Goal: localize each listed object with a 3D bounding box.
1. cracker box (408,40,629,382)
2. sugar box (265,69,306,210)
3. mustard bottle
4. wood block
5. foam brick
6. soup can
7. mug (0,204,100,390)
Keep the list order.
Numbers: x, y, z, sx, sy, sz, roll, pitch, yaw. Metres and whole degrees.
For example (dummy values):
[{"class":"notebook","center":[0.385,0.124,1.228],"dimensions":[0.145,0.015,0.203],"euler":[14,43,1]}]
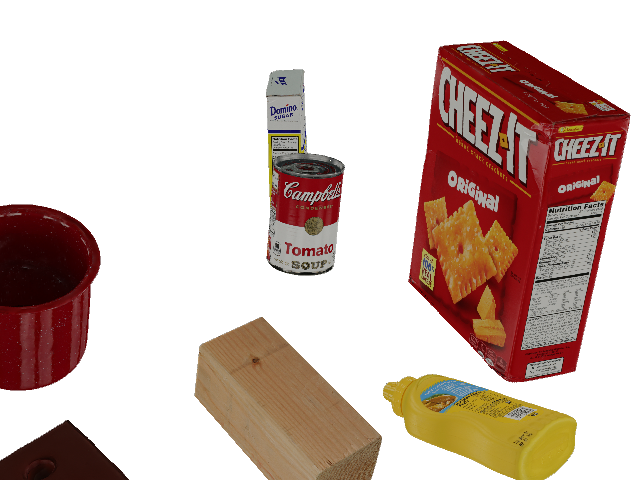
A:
[{"class":"cracker box","center":[0.140,-0.024,0.816],"dimensions":[0.072,0.214,0.164],"euler":[-9,31,-22]},{"class":"sugar box","center":[-0.038,-0.099,1.226],"dimensions":[0.048,0.176,0.093],"euler":[-3,26,2]},{"class":"mustard bottle","center":[0.138,0.169,1.016],"dimensions":[0.192,0.058,0.096],"euler":[15,22,41]},{"class":"wood block","center":[-0.039,0.190,1.155],"dimensions":[0.090,0.090,0.206],"euler":[-23,50,-33]},{"class":"foam brick","center":[-0.110,0.131,0.482],"dimensions":[0.052,0.051,0.078],"euler":[-31,44,-31]},{"class":"soup can","center":[-0.016,-0.025,1.022],"dimensions":[0.068,0.102,0.068],"euler":[5,21,-2]},{"class":"mug","center":[-0.192,0.043,0.651],"dimensions":[0.093,0.082,0.117],"euler":[36,47,24]}]
